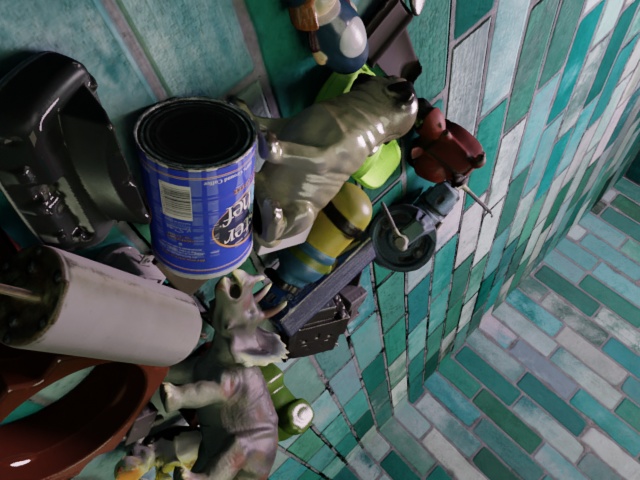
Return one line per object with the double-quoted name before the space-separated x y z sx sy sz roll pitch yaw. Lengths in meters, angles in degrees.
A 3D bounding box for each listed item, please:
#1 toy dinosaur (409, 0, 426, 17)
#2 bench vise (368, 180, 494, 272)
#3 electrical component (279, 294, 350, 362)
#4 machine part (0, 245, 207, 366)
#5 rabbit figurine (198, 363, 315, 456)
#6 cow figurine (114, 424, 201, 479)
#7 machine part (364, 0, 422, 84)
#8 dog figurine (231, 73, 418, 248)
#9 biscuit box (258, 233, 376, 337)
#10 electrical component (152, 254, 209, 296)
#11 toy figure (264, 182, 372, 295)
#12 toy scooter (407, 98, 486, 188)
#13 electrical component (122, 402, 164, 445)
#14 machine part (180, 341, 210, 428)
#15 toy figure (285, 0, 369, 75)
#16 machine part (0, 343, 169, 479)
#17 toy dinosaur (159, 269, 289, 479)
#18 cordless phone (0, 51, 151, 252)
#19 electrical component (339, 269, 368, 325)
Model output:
"toy dinosaur" 0.067 -0.291 0.403 0.471 0.105 0.198 -3 118 -57
"bench vise" 0.169 -0.025 0.924 0.224 0.129 0.240 -35 177 16
"electrical component" -0.015 0.146 0.931 0.115 0.058 0.134 -14 142 -21
"machine part" -0.179 0.062 0.454 0.079 0.079 0.243 -50 153 2
"rabbit figurine" -0.122 0.288 0.819 0.170 0.121 0.159 -28 166 -42
"cow figurine" -0.245 0.330 0.845 0.167 0.098 0.068 20 116 -43
"machine part" 0.087 -0.228 0.638 0.084 0.039 0.138 -56 152 1
"dog figurine" 0.013 -0.082 0.572 0.190 0.121 0.172 -14 142 -23
"biscuit box" -0.003 0.061 0.859 0.203 0.059 0.062 -42 146 -15
"electrical component" -0.156 0.030 0.613 0.102 0.045 0.078 -48 126 -6
"toy figure" 0.001 -0.001 0.754 0.180 0.089 0.082 -55 162 8
"toy scooter" 0.196 -0.131 0.826 0.075 0.135 0.183 -47 155 -7
"electrical component" -0.265 0.266 0.785 0.094 0.021 0.063 -8 132 -53
"machine part" -0.151 0.217 0.857 0.179 0.056 0.179 -37 153 -23
"toy figure" 0.004 -0.216 0.509 0.154 0.058 0.064 34 58 -62
"machine part" -0.276 0.161 0.554 0.201 0.087 0.201 -54 155 12
"toy dinosaur" -0.114 0.239 0.700 0.192 0.131 0.404 -8 91 -30
"cordless phone" -0.231 -0.037 0.385 0.184 0.089 0.146 -26 148 -18
"electrical component" 0.046 0.091 0.966 0.048 0.075 0.119 -32 154 -32
